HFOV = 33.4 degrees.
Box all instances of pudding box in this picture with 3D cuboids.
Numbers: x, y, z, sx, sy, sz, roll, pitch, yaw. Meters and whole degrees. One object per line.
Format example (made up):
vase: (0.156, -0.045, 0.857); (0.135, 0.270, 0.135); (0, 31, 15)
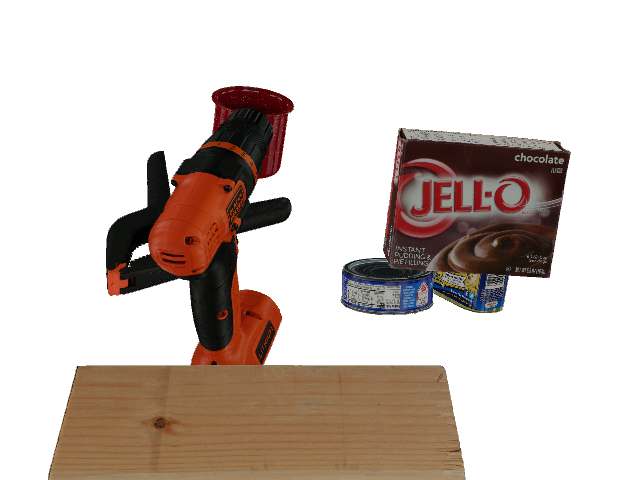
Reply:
pudding box: (0.103, -0.025, 0.717); (0.113, 0.090, 0.039); (3, 21, -5)

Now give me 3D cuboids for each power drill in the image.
power drill: (-0.073, 0.009, 0.844); (0.057, 0.188, 0.184); (6, 39, 18)

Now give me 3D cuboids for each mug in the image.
mug: (-0.078, -0.126, 1.224); (0.093, 0.081, 0.117); (15, 27, 12)

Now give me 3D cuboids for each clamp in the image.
clamp: (-0.149, -0.017, 1.037); (0.165, 0.036, 0.209); (25, 40, 23)

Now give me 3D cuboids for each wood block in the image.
wood block: (-0.032, 0.128, 0.584); (0.206, 0.090, 0.091); (1, 33, -1)

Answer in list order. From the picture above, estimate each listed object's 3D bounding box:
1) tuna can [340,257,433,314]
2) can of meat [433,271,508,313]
tuna can: (0.062, 0.041, 0.985); (0.086, 0.034, 0.086); (0, 12, 0)
can of meat: (0.166, 0.026, 1.191); (0.057, 0.084, 0.102); (-8, 24, -37)
